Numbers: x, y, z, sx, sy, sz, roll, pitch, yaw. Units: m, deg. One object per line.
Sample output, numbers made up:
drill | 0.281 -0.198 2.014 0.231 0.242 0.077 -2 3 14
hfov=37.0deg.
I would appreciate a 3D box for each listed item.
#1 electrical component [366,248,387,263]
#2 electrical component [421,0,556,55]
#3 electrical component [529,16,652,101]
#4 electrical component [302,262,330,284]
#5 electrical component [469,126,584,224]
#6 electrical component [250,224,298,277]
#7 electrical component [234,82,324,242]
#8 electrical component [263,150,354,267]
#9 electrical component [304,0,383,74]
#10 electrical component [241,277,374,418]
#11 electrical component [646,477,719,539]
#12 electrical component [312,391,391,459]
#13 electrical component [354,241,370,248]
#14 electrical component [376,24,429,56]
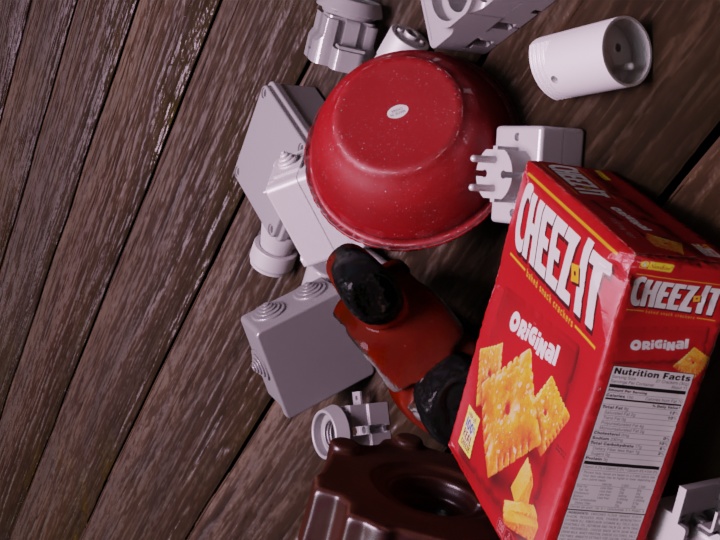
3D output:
electrical component | 0.000 0.000 0.916 0.078 0.040 0.040 38 122 51
electrical component | 0.086 -0.196 0.761 0.089 0.056 0.050 -30 65 54
electrical component | 0.141 -0.133 0.688 0.081 0.043 0.043 1 91 58
electrical component | -0.035 0.023 0.971 0.040 0.040 0.078 50 131 45
electrical component | 0.104 -0.063 0.718 0.047 0.077 0.065 12 100 57
electrical component | -0.079 -0.027 1.036 0.045 0.045 0.055 55 135 42
electrical component | -0.061 -0.100 0.995 0.108 0.056 0.108 57 136 40
electrical component | -0.035 -0.063 0.906 0.061 0.061 0.096 -80 -33 -58
electrical component | -0.013 -0.203 0.914 0.078 0.058 0.057 -120 42 -64
electrical component | -0.046 0.064 0.924 0.048 0.100 0.099 32 145 58
electrical component | 0.197 0.162 0.610 0.064 0.042 0.081 30 116 50
electrical component | -0.007 0.137 0.917 0.048 0.055 0.066 -18 76 56
electrical component | 0.031 -0.061 0.839 0.095 0.059 0.053 119 138 -58
electrical component | 0.027 -0.165 0.870 0.065 0.044 0.044 -57 45 35
